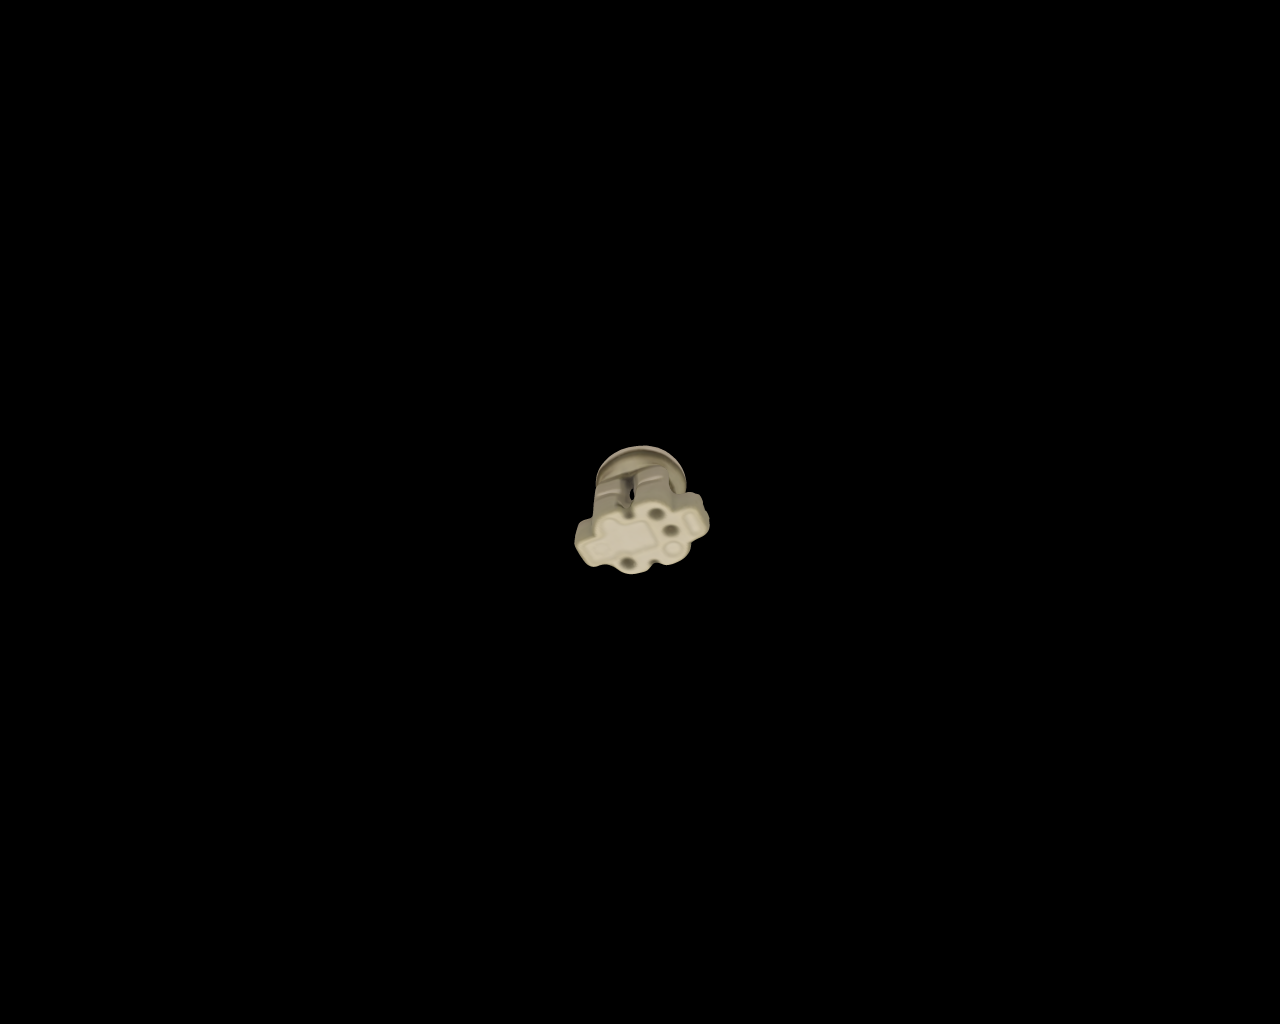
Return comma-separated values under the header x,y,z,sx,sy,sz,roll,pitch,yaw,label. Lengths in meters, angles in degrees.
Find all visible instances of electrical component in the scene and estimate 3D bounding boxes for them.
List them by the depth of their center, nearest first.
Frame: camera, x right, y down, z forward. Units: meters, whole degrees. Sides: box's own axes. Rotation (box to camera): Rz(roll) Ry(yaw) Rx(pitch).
x,y,z,sx,sy,sz,roll,pitch,yaw,label
0.001,-0.003,0.650,0.078,0.058,0.057,-17,39,14,electrical component
